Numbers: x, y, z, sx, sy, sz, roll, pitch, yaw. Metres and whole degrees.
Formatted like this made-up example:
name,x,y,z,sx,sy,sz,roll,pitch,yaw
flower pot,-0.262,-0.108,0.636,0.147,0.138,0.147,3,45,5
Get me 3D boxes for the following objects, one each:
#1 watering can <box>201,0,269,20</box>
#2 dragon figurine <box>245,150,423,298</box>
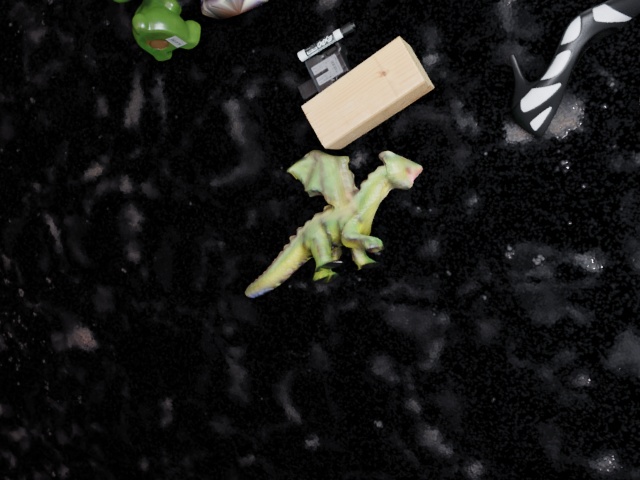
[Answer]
name,x,y,z,sx,sy,sz,roll,pitch,yaw
watering can,-0.211,-0.540,0.993,0.347,0.105,0.222,2,105,40
dragon figurine,0.003,-0.049,0.982,0.408,0.121,0.246,-18,73,21
